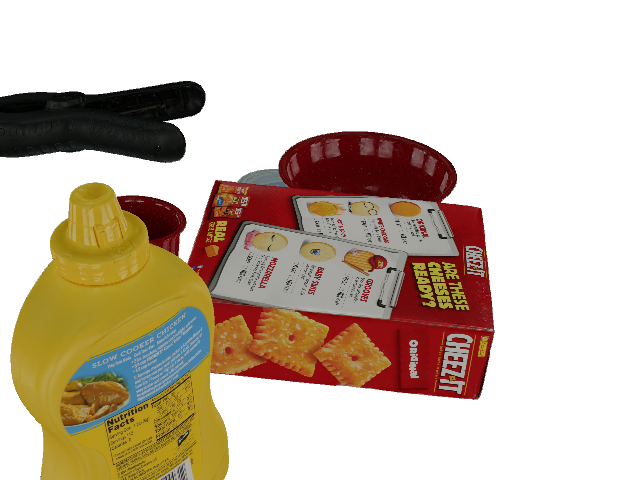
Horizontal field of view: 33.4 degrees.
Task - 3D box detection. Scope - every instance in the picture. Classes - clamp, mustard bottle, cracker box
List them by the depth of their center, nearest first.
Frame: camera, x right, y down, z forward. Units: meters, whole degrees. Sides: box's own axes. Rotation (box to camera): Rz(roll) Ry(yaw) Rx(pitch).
[{"bbox_3d":[-0.092,0.058,0.490,0.096,0.192,0.058,-27,44,-32],"label":"mustard bottle"},{"bbox_3d":[-0.158,-0.082,0.715,0.171,0.039,0.120,4,18,9],"label":"clamp"},{"bbox_3d":[0.012,0.033,0.785,0.213,0.072,0.164,6,33,1],"label":"cracker box"}]

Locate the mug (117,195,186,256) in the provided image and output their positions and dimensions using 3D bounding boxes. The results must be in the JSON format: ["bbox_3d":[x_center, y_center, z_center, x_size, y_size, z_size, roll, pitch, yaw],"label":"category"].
[{"bbox_3d":[-0.179,0.020,1.012,0.093,0.081,0.117,10,29,4],"label":"mug"}]

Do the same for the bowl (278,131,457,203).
[{"bbox_3d":[0.041,-0.042,0.973,0.162,0.055,0.162,2,30,-1],"label":"bowl"}]

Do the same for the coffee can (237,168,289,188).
[{"bbox_3d":[-0.055,-0.008,1.360,0.103,0.140,0.103,1,27,-1],"label":"coffee can"}]
